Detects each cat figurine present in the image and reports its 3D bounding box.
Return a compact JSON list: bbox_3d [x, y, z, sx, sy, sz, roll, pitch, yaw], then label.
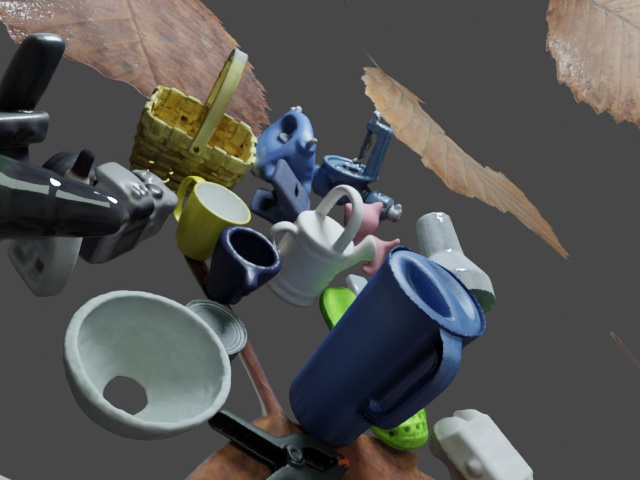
[{"bbox_3d":[0.090,-0.015,1.077,0.128,0.117,0.067,37,27,0],"label":"cat figurine"}]

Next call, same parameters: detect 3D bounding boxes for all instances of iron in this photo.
[{"bbox_3d":[-0.063,-0.201,1.161,0.119,0.141,0.258,22,30,-27],"label":"iron"}]

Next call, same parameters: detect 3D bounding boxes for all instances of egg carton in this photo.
[{"bbox_3d":[0.220,0.306,0.783,0.108,0.069,0.150,0,45,-51],"label":"egg carton"}]

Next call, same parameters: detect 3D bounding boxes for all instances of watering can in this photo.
[{"bbox_3d":[0.007,0.002,0.867,0.173,0.194,0.100,-1,45,-51],"label":"watering can"}]

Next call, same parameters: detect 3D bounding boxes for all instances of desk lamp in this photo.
[{"bbox_3d":[0.157,0.073,0.915,0.118,0.213,0.203,18,32,-33],"label":"desk lamp"}]

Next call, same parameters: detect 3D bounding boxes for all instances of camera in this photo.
[{"bbox_3d":[-0.273,-0.060,0.731,0.137,0.100,0.143,39,27,4],"label":"camera"}]

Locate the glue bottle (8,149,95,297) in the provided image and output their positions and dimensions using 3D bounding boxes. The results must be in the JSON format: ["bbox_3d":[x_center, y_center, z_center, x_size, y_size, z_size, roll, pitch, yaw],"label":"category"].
[{"bbox_3d":[-0.270,-0.023,0.595,0.078,0.173,0.037,47,28,20],"label":"glue bottle"}]

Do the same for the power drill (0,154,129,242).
[{"bbox_3d":[-0.302,0.009,0.465,0.230,0.208,0.075,20,31,-31],"label":"power drill"}]

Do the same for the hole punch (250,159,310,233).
[{"bbox_3d":[-0.059,-0.079,1.030,0.101,0.091,0.108,30,27,-13],"label":"hole punch"}]

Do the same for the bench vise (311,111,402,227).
[{"bbox_3d":[0.102,-0.137,1.172,0.207,0.219,0.121,36,27,-2],"label":"bench vise"}]

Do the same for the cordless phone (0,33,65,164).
[{"bbox_3d":[-0.385,-0.171,0.675,0.094,0.185,0.148,41,27,7],"label":"cordless phone"}]

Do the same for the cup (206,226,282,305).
[{"bbox_3d":[-0.110,0.050,0.759,0.092,0.095,0.117,24,29,-24],"label":"cup"}]

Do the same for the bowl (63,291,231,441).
[{"bbox_3d":[-0.177,0.134,0.568,0.168,0.074,0.167,29,28,-17],"label":"bowl"}]
